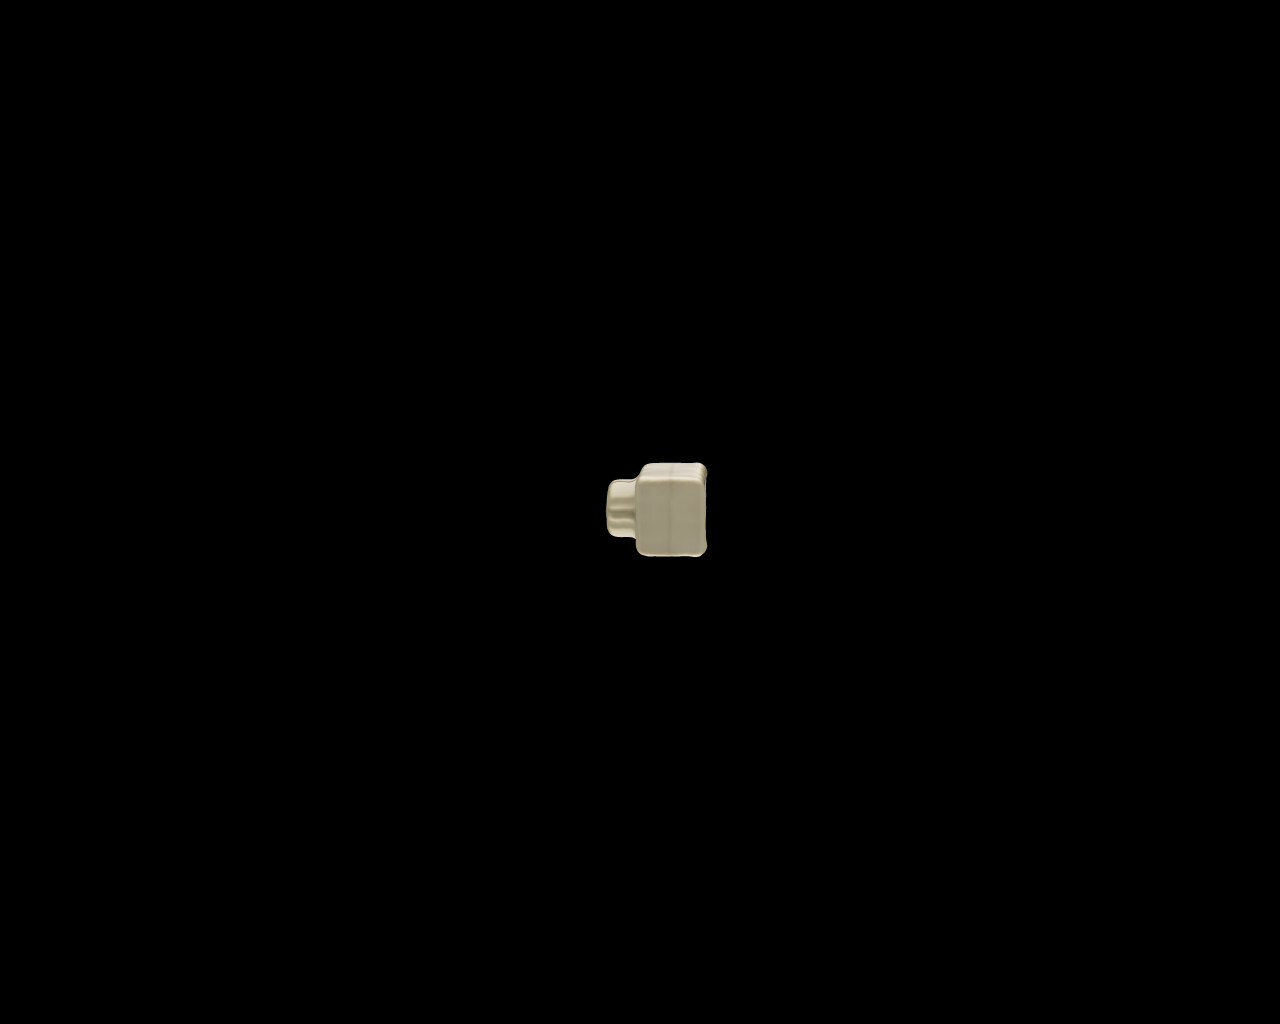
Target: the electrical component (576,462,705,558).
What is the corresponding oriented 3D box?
[{"bbox_3d":[0.001,-0.003,0.650,0.077,0.047,0.066,1,11,4],"label":"electrical component"}]
